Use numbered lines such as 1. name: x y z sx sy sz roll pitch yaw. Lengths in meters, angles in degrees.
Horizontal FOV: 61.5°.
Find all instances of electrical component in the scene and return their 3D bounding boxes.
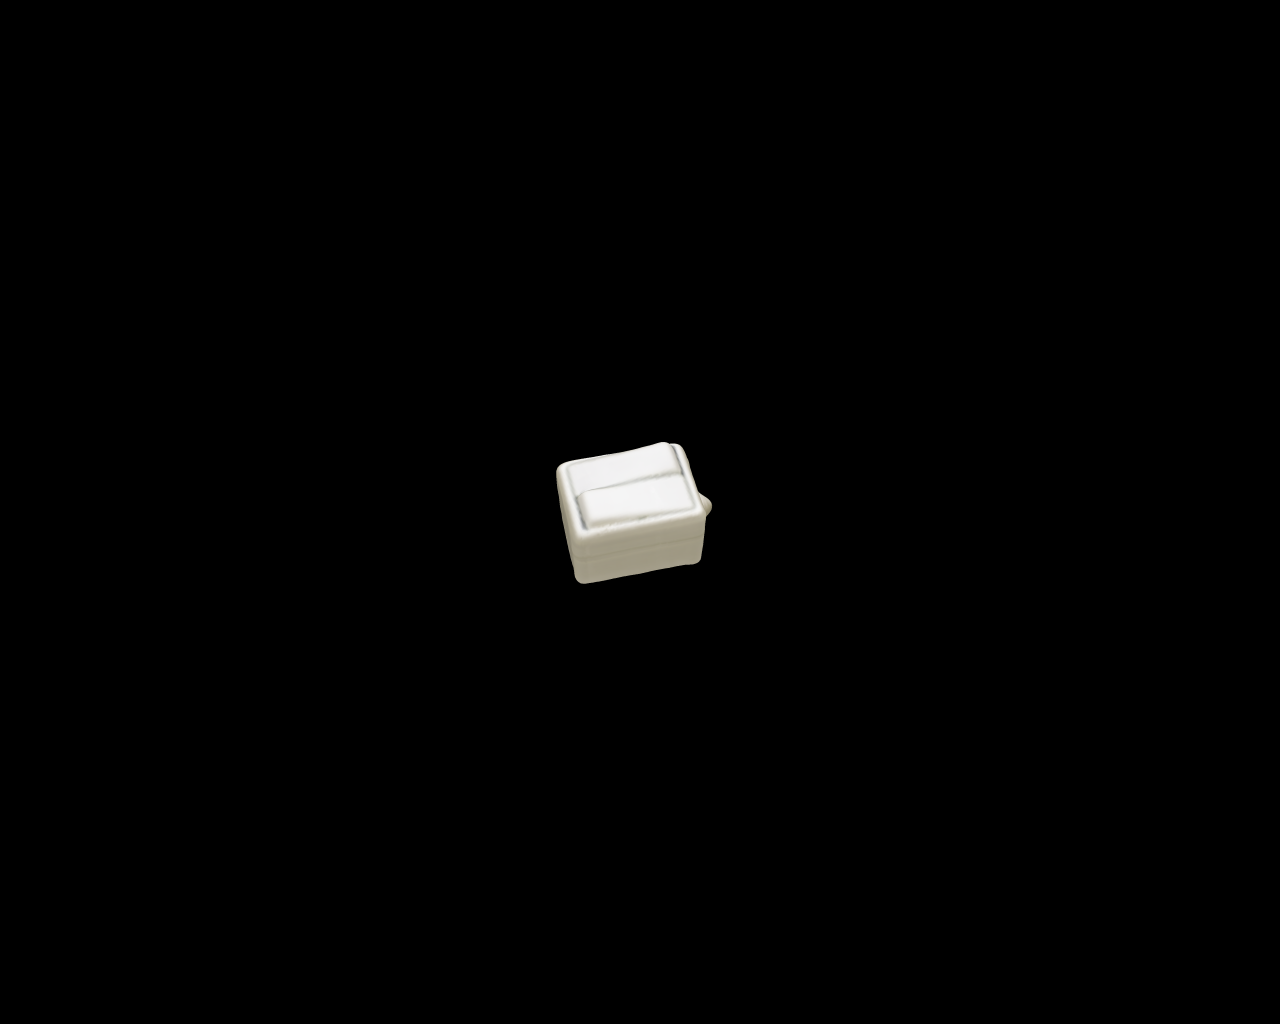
1. electrical component: 0.001 -0.003 0.650 0.096 0.062 0.061 -10 -36 -7
